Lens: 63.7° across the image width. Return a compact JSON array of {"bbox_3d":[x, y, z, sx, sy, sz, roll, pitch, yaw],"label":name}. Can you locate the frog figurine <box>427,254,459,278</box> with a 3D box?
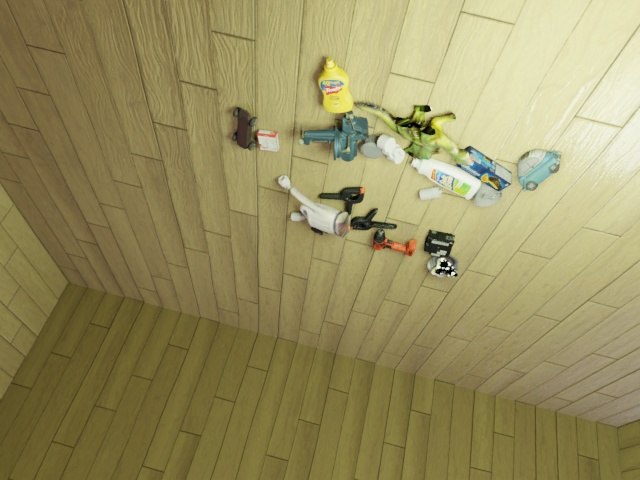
[{"bbox_3d":[0.553,0.112,2.323,0.137,0.122,0.160,-13,3,7],"label":"frog figurine"}]

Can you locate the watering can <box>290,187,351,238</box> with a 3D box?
[{"bbox_3d":[0.007,-0.109,2.158,0.225,0.105,0.342,20,-15,24],"label":"watering can"}]

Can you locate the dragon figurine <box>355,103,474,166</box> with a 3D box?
[{"bbox_3d":[0.318,-0.339,1.721,0.412,0.124,0.238,21,-23,18],"label":"dragon figurine"}]
